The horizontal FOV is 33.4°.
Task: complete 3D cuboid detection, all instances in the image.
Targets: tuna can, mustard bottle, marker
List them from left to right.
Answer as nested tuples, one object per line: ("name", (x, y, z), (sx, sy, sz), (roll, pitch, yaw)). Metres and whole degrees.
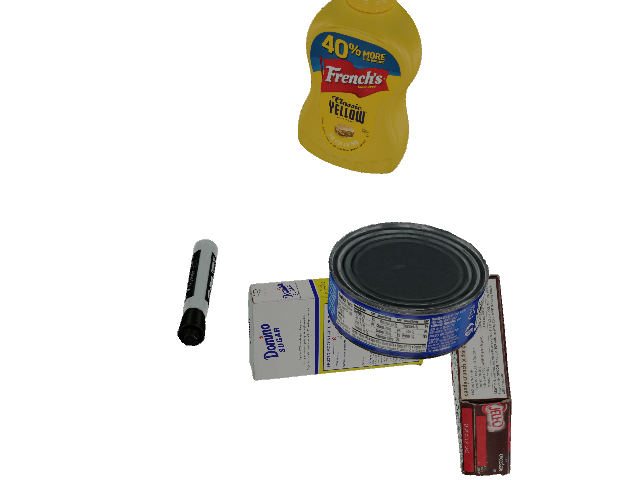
("marker", (-0.089, 0.037, 0.776), (0.020, 0.020, 0.121), (0, 30, 0))
("mustard bottle", (0.035, -0.148, 0.892), (0.096, 0.192, 0.058), (21, 46, 14))
("tuna can", (0.046, 0.026, 0.578), (0.086, 0.034, 0.086), (2, 32, -1))

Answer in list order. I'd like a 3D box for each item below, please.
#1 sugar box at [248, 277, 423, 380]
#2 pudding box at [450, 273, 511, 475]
("sugar box", (0.017, 0.084, 1.064), (0.176, 0.093, 0.048), (-2, 27, -8))
("pudding box", (0.113, 0.094, 0.752), (0.039, 0.113, 0.090), (-4, -44, 4))
